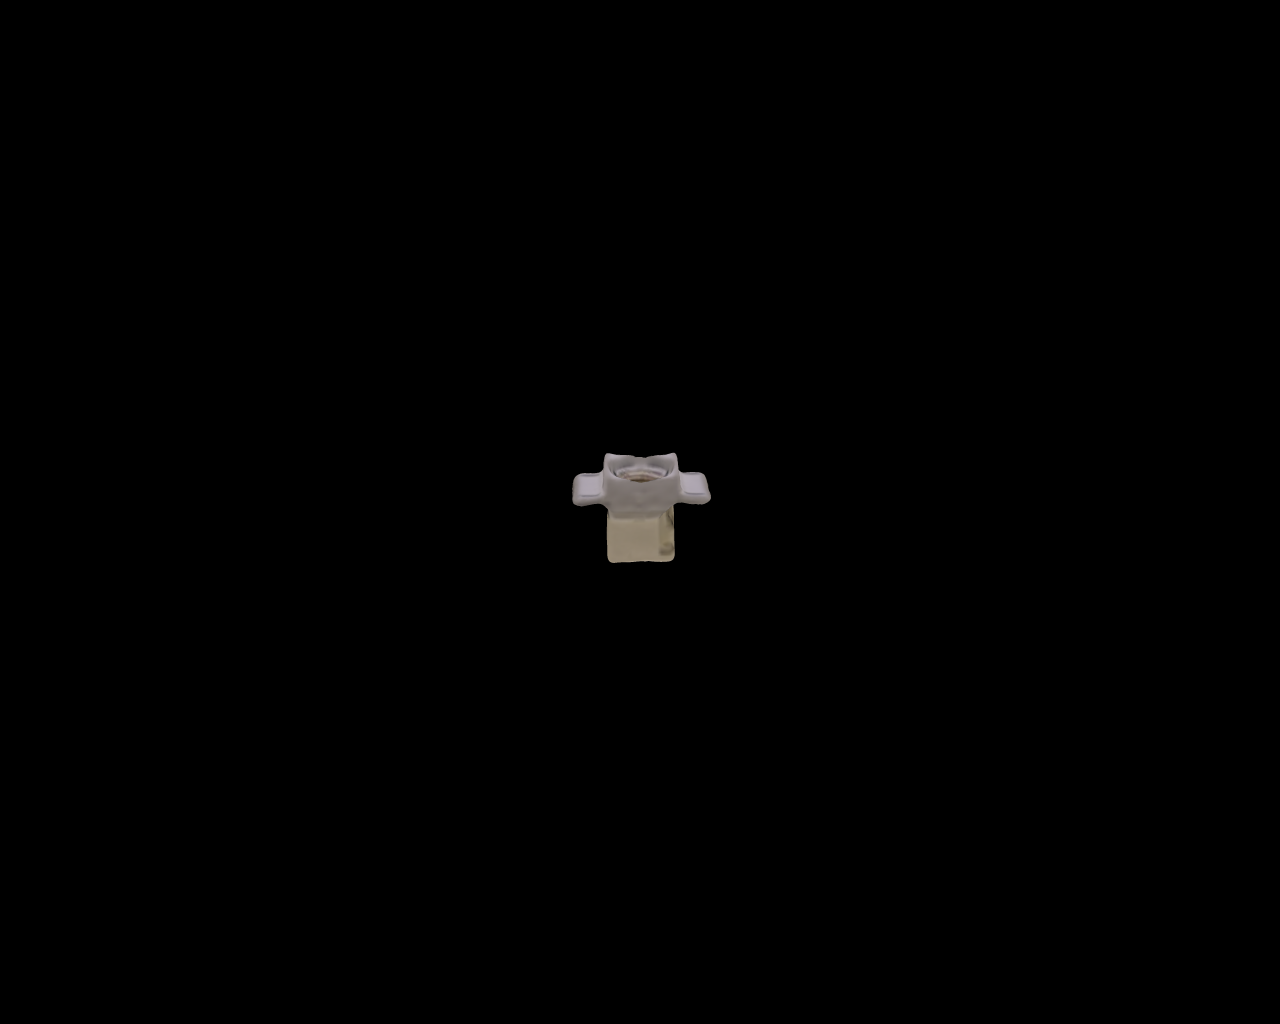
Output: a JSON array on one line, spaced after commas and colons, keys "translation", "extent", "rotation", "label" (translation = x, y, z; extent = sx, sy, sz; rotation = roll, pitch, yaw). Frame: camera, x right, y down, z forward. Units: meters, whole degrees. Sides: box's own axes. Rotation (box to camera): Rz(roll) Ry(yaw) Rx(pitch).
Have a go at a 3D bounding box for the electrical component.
[{"translation": [0.001, -0.003, 0.650], "extent": [0.081, 0.063, 0.042], "rotation": [0, 24, 0], "label": "electrical component"}]
